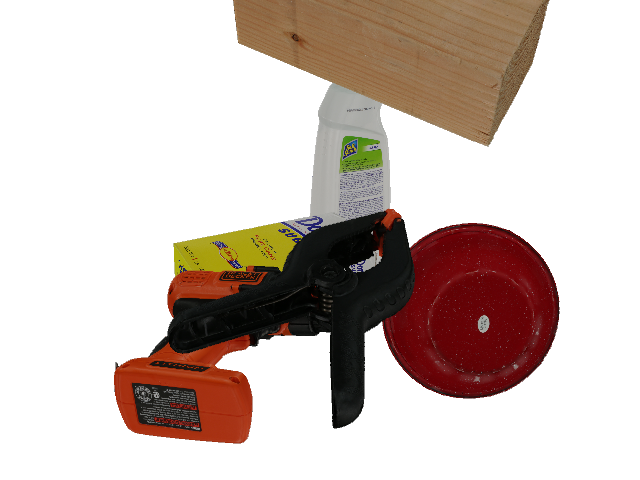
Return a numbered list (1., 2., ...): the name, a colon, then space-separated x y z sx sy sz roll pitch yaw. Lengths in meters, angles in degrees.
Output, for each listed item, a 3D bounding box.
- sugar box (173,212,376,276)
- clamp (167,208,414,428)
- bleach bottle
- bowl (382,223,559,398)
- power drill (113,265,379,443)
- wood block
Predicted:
1. sugar box: -0.044 0.022 1.031 0.176 0.048 0.093 -14 34 -22
2. clamp: 0.010 0.039 0.618 0.120 0.039 0.171 33 49 25
3. bleach bottle: 0.041 -0.085 1.223 0.102 0.251 0.068 -13 31 -30
4. bowl: 0.137 0.067 0.938 0.162 0.162 0.055 0 7 -2
5. power drill: -0.057 0.080 0.812 0.185 0.057 0.187 1 23 19
6. wood block: 0.048 -0.161 0.767 0.206 0.090 0.091 25 -25 13
